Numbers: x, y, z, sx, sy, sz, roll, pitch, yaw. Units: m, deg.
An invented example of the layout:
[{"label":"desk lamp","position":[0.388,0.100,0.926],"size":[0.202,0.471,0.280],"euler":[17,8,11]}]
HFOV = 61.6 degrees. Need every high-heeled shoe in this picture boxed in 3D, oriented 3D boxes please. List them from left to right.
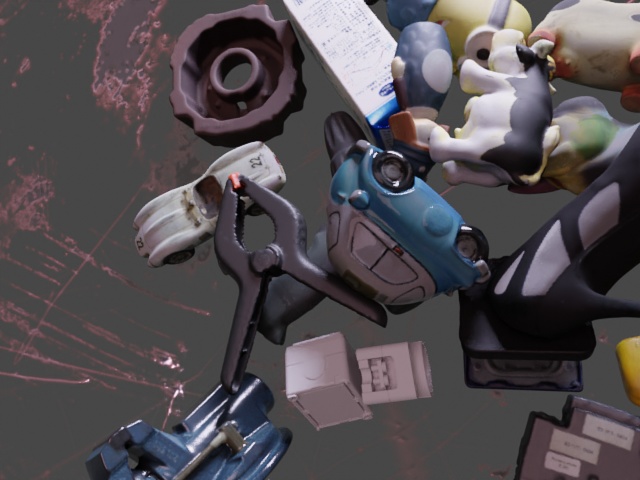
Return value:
[{"label":"high-heeled shoe","position":[0.228,-0.035,0.429],"size":[0.145,0.086,0.248],"euler":[6,67,58]}]

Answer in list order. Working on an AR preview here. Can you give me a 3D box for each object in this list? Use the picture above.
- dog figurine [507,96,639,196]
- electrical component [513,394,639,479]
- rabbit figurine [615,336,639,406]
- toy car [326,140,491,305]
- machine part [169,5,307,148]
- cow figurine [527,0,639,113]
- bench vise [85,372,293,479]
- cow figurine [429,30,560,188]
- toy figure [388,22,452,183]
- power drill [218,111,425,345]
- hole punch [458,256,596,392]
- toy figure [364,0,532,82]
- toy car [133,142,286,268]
[{"label":"dog figurine","position":[0.283,-0.040,0.481],"size":[0.219,0.108,0.191],"euler":[-1,79,21]},{"label":"electrical component","position":[0.229,0.206,0.460],"size":[0.115,0.058,0.134],"euler":[18,82,18]},{"label":"rabbit figurine","position":[0.337,0.141,0.413],"size":[0.162,0.121,0.173],"euler":[-1,57,-5]},{"label":"toy car","position":[0.059,0.002,0.467],"size":[0.162,0.109,0.103],"euler":[45,78,4]},{"label":"machine part","position":[-0.100,-0.198,0.660],"size":[0.180,0.056,0.179],"euler":[-4,77,15]},{"label":"cow figurine","position":[0.311,-0.189,0.513],"size":[0.195,0.085,0.127],"euler":[20,64,31]},{"label":"bench vise","position":[-0.088,0.246,0.488],"size":[0.240,0.223,0.129],"euler":[50,126,0]},{"label":"cow figurine","position":[0.171,-0.122,0.476],"size":[0.098,0.068,0.167],"euler":[14,68,36]},{"label":"toy figure","position":[0.091,-0.123,0.502],"size":[0.064,0.058,0.154],"euler":[5,82,-4]},{"label":"power drill","position":[-0.001,-0.002,0.576],"size":[0.207,0.086,0.232],"euler":[-31,72,0]},{"label":"hole punch","position":[0.186,0.079,0.499],"size":[0.142,0.092,0.116],"euler":[-4,47,19]},{"label":"toy figure","position":[0.137,-0.244,0.572],"size":[0.180,0.082,0.089],"euler":[38,93,11]},{"label":"toy car","position":[-0.134,-0.040,0.631],"size":[0.202,0.056,0.073],"euler":[-30,70,8]}]
